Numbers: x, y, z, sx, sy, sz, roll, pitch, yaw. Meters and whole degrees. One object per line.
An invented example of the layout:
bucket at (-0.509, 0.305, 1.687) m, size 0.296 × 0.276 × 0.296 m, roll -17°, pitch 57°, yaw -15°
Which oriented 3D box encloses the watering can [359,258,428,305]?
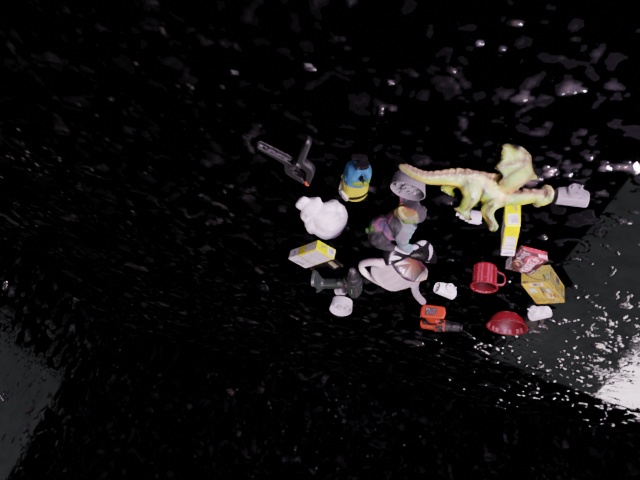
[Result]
watering can at (0.311, 0.140, 1.897) m, size 0.345 × 0.106 × 0.221 m, roll 27°, pitch 148°, yaw -20°

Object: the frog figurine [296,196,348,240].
frog figurine at (0.005, -0.082, 1.630) m, size 0.136 × 0.125 × 0.157 m, roll -37°, pitch 122°, yaw 13°

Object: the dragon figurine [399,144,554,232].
dragon figurine at (0.435, -0.165, 1.339) m, size 0.408 × 0.125 × 0.238 m, roll 25°, pitch 131°, yaw -17°
